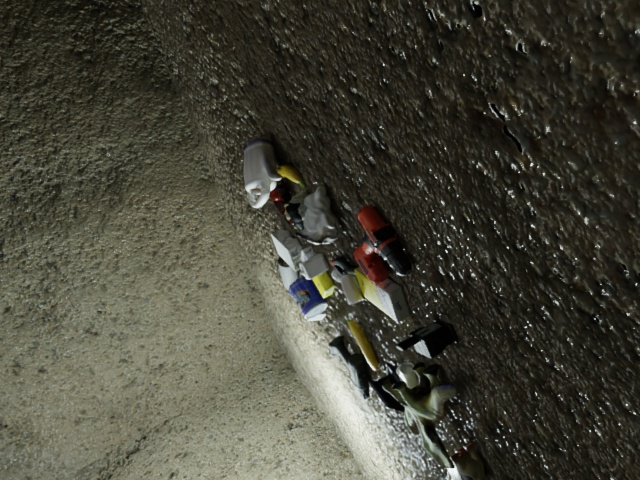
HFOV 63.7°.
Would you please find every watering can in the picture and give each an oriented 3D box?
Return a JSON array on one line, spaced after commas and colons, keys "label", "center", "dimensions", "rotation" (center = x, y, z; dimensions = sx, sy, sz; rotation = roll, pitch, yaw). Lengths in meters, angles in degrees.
[{"label": "watering can", "center": [-0.181, -0.231, 1.653], "dimensions": [0.344, 0.104, 0.227], "rotation": [149, 119, -65]}]

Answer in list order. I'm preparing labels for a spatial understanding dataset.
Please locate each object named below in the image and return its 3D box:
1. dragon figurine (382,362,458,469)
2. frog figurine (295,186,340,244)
[{"label": "dragon figurine", "center": [0.279, 0.443, 1.272], "dimensions": [0.243, 0.123, 0.407], "rotation": [66, 167, 2]}, {"label": "frog figurine", "center": [0.004, -0.073, 1.454], "dimensions": [0.138, 0.122, 0.158], "rotation": [-140, 63, -71]}]
